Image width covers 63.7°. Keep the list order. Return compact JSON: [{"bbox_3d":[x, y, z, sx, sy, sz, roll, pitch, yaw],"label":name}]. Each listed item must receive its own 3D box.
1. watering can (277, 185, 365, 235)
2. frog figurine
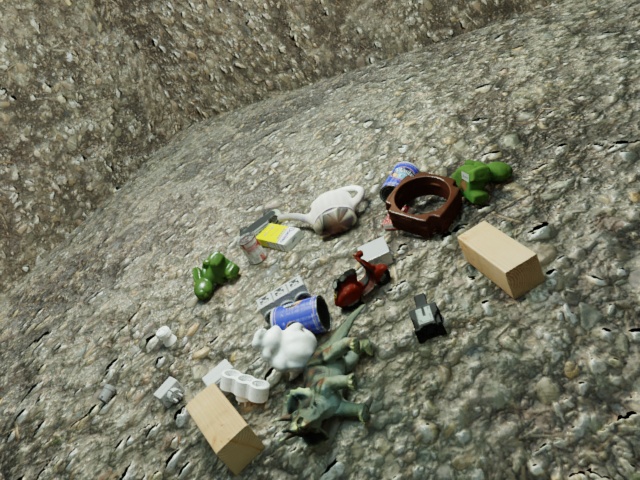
[{"bbox_3d":[0.006,-0.093,1.847,0.346,0.102,0.229,-23,30,9],"label":"watering can"},{"bbox_3d":[-0.085,0.266,1.305,0.121,0.157,0.140,-16,35,49],"label":"frog figurine"}]
